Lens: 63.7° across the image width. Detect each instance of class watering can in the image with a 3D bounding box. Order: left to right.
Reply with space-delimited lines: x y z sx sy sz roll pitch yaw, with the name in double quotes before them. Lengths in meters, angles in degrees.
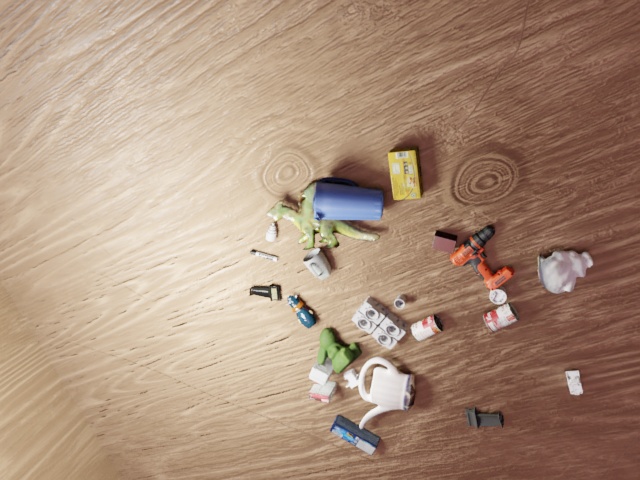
"watering can" 0.260 0.620 2.033 0.224 0.105 0.342 9 110 16

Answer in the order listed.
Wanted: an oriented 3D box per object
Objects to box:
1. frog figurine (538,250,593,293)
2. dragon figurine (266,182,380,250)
"frog figurine" 0.791 0.099 1.654 0.158 0.123 0.138 -13 85 35
"dragon figurine" 0.006 -0.095 1.892 0.409 0.123 0.241 -6 98 13
